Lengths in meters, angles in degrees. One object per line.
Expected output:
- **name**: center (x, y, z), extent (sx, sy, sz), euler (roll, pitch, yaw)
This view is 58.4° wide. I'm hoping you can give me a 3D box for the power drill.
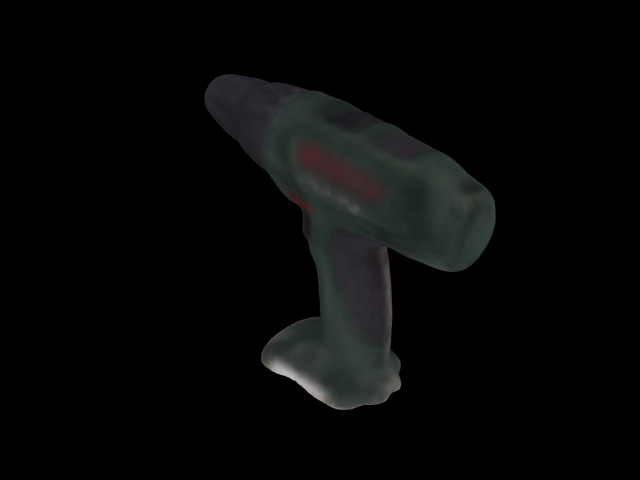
- **power drill**: center (0.004, 0.001, 0.400), extent (0.228, 0.208, 0.076), euler (20, 32, 36)
